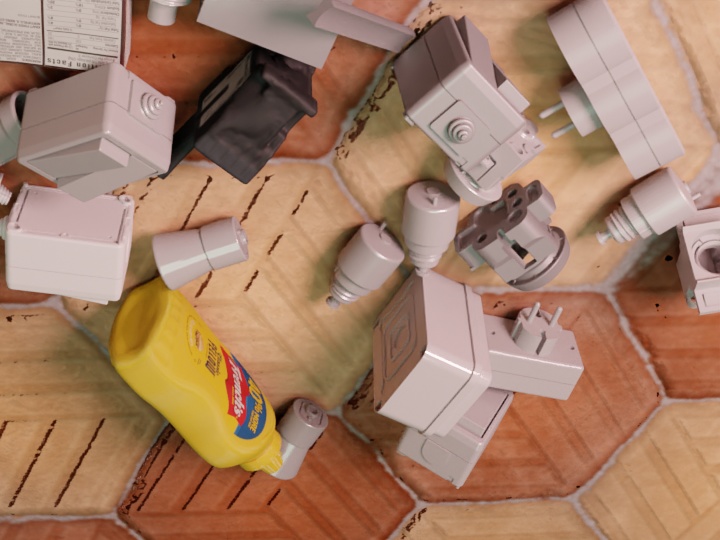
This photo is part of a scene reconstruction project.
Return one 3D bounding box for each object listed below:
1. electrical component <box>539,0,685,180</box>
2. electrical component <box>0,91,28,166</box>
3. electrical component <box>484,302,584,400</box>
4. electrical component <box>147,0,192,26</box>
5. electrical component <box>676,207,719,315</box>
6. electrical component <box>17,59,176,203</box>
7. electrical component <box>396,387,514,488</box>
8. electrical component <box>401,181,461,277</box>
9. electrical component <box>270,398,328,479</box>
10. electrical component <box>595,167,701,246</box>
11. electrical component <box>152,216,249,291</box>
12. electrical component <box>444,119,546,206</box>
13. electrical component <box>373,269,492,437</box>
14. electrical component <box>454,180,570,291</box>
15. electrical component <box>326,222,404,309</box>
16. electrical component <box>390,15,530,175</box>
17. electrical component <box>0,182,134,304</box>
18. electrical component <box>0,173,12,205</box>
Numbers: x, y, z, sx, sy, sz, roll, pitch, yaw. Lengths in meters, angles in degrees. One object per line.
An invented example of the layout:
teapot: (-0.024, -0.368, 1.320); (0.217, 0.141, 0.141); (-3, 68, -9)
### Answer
electrical component: (0.158, -0.114, 0.727); (0.074, 0.052, 0.138); (-28, 124, 18)
electrical component: (-0.238, -0.094, 0.730); (0.046, 0.040, 0.040); (-24, 125, 22)
electrical component: (0.138, 0.056, 0.861); (0.083, 0.047, 0.075); (11, 126, -12)
electrical component: (-0.118, -0.183, 0.665); (0.043, 0.043, 0.062); (12, 127, -12)
electrical component: (0.264, -0.003, 0.807); (0.042, 0.081, 0.063); (-9, 156, 6)
electrical component: (-0.166, -0.088, 0.698); (0.096, 0.061, 0.062); (-12, 154, 28)
electrical component: (0.082, 0.118, 0.881); (0.062, 0.096, 0.061); (30, 126, 11)
electrical component: (0.051, -0.029, 0.795); (0.040, 0.040, 0.078); (2, 128, -5)
electrical component: (-0.057, 0.142, 0.922); (0.044, 0.044, 0.065); (26, 117, -21)
electrical component: (0.210, -0.043, 0.793); (0.078, 0.040, 0.040); (-33, 122, 20)
electrical component: (-0.115, -0.015, 0.797); (0.065, 0.044, 0.044); (-18, 127, 4)
electrical component: (0.092, -0.077, 0.752); (0.048, 0.066, 0.055); (50, 125, 5)
electrical component: (0.054, 0.061, 0.819); (0.057, 0.113, 0.078); (25, 122, -17)
electrical component: (0.118, -0.021, 0.794); (0.078, 0.058, 0.057); (-35, 119, 22)
electrical component: (0.000, 0.000, 0.815); (0.040, 0.040, 0.078); (27, 122, -22)
electrical component: (0.066, -0.114, 0.695); (0.061, 0.096, 0.062); (-39, 120, 20)
electrical component: (-0.215, -0.018, 0.775); (0.096, 0.061, 0.061); (7, 127, -9)
electrical component: (-0.282, -0.066, 0.746); (0.081, 0.043, 0.043); (25, 122, -21)
